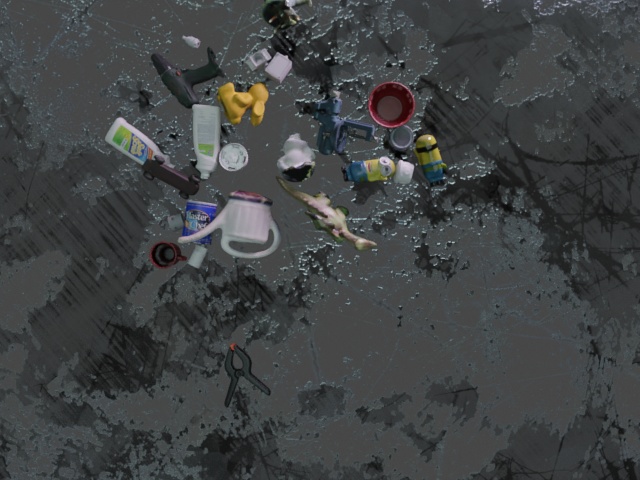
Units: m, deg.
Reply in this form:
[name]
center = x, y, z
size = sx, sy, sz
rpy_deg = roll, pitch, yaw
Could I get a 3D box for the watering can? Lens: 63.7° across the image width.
[watering can]
center = -0.287, -0.058, 1.727
size = 0.347, 0.104, 0.225
rpy_deg = 10, 84, -24

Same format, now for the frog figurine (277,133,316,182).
[frog figurine]
center = -0.086, -0.282, 1.781
size = 0.137, 0.120, 0.163
rpy_deg = -26, 53, 9

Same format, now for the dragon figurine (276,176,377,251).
[dragon figurine]
center = 0.005, -0.085, 1.692
size = 0.410, 0.244, 0.122
rpy_deg = 33, 96, 0
